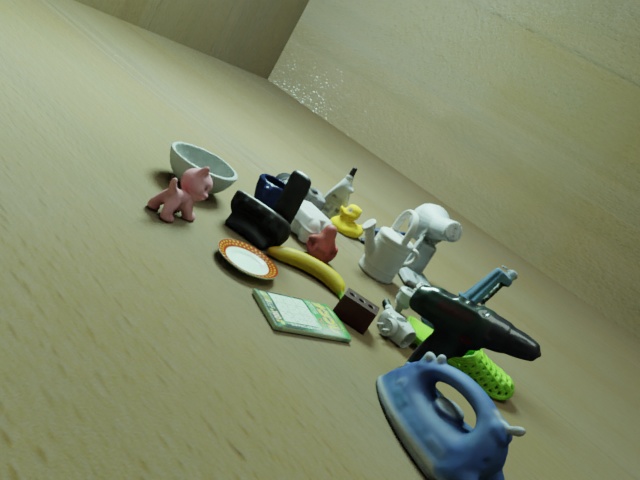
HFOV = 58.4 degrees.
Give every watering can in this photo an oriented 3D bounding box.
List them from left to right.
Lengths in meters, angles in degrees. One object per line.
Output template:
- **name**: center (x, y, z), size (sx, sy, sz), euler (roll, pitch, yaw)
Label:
- **watering can**: center (0.185, 0.006, 1.468), size (0.173, 0.194, 0.100), euler (16, 23, -41)

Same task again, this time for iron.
- **iron**: center (0.192, 0.257, 0.881), size (0.119, 0.141, 0.257), euler (16, 23, -42)

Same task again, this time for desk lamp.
- **desk lamp**: center (0.309, 0.016, 1.620), size (0.118, 0.213, 0.203), euler (25, 18, -20)

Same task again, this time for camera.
- **camera**: center (-0.067, -0.137, 1.592), size (0.144, 0.100, 0.136), euler (21, 20, -30)

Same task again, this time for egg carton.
- **egg carton**: center (-0.037, -0.049, 1.451), size (0.108, 0.069, 0.150), euler (10, 28, -50)

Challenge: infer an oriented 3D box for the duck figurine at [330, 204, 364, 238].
- **duck figurine**: center (0.091, -0.060, 1.674), size (0.105, 0.086, 0.077), euler (26, 18, -18)

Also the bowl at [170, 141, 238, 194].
- **bowl**: center (-0.279, -0.154, 1.322), size (0.168, 0.074, 0.167), euler (29, 17, -10)

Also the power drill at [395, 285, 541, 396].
- **power drill**: center (0.235, 0.196, 1.006), size (0.229, 0.208, 0.076), euler (38, 18, 21)

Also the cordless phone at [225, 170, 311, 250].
- **cordless phone**: center (-0.107, -0.086, 1.241), size (0.147, 0.185, 0.094), euler (33, 17, 6)

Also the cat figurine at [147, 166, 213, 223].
- **cat figurine**: center (-0.262, -0.101, 1.131), size (0.067, 0.117, 0.128), euler (37, 18, 16)

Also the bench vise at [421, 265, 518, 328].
- **bench vise**: center (0.354, 0.149, 1.320), size (0.208, 0.219, 0.121), euler (14, 24, -44)

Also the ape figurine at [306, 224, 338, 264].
- **ape figurine**: center (0.012, 0.005, 1.351), size (0.078, 0.092, 0.076), euler (33, 17, 3)

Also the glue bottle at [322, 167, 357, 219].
- **glue bottle**: center (0.064, -0.141, 1.702), size (0.078, 0.173, 0.037), euler (33, 17, 5)

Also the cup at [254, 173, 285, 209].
- **cup**: center (-0.129, -0.099, 1.393), size (0.091, 0.095, 0.118), euler (33, 17, 5)

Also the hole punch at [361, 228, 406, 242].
- **hole punch**: center (0.191, -0.009, 1.695), size (0.100, 0.091, 0.109), euler (41, 19, 28)
